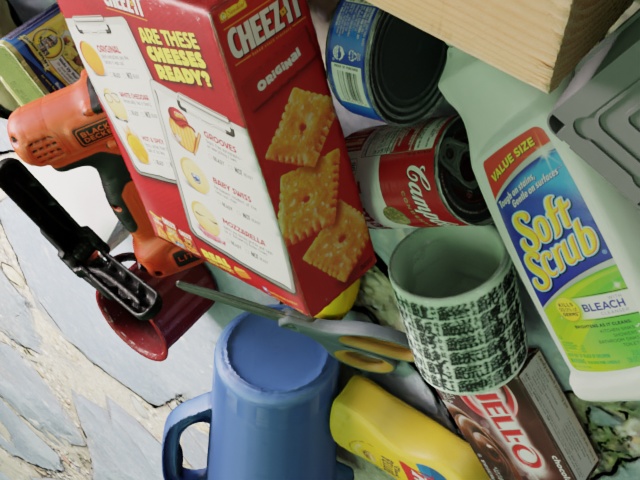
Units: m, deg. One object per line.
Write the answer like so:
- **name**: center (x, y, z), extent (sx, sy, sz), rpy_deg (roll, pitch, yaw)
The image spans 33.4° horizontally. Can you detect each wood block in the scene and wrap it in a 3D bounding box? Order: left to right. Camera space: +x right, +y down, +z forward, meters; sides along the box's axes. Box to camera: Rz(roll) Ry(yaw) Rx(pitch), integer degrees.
- **wood block**: center (0.050, -0.169, 0.509), extent (0.206, 0.090, 0.091), rpy_deg (32, 148, 21)

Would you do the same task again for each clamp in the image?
- **clamp**: center (-0.203, 0.002, 0.886), extent (0.164, 0.036, 0.210), rpy_deg (46, 168, -9)

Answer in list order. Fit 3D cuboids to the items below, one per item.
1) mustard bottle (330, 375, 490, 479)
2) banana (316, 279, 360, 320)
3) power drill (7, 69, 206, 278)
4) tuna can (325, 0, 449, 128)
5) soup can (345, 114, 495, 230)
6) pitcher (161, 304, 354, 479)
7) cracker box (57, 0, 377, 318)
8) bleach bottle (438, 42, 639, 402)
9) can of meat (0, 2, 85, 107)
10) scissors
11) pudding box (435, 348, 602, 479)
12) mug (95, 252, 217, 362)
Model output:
- **mustard bottle**: center (0.100, 0.190, 0.898), extent (0.192, 0.058, 0.096), rpy_deg (29, 154, 25)
- **banana**: center (0.004, 0.007, 0.826), extent (0.070, 0.037, 0.198), rpy_deg (42, 153, 43)
- **power drill**: center (-0.111, -0.062, 0.802), extent (0.184, 0.057, 0.187), rpy_deg (-20, 136, 9)
- **tuna can**: center (0.042, -0.108, 0.594), extent (0.034, 0.086, 0.086), rpy_deg (21, 141, 38)
- **soup can**: center (0.062, -0.041, 0.666), extent (0.102, 0.068, 0.068), rpy_deg (-2, 126, 52)
- **pitcher**: center (-0.054, 0.173, 0.987), extent (0.145, 0.149, 0.243), rpy_deg (36, 145, 25)
- **cracker box**: center (-0.062, -0.074, 0.651), extent (0.164, 0.072, 0.213), rpy_deg (25, 143, 41)
- **bleach bottle**: center (0.134, -0.025, 0.605), extent (0.103, 0.068, 0.251), rpy_deg (-15, 113, 53)
- **can of meat**: center (-0.200, -0.136, 0.851), extent (0.102, 0.083, 0.058), rpy_deg (53, 149, -13)
- **scissors**: center (-0.015, 0.074, 0.869), extent (0.202, 0.016, 0.096), rpy_deg (12, 155, 7)
- **pudding box**: center (0.145, 0.133, 0.796), extent (0.090, 0.039, 0.113), rpy_deg (-7, 121, 53)
- **mug**: center (-0.162, 0.050, 1.024), extent (0.117, 0.081, 0.093), rpy_deg (29, 145, 25)
